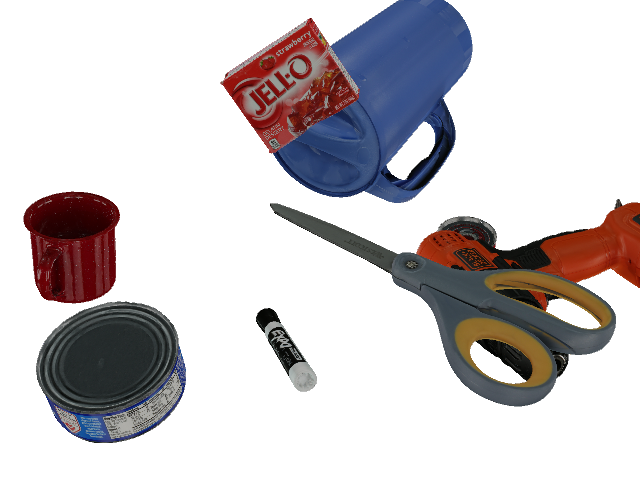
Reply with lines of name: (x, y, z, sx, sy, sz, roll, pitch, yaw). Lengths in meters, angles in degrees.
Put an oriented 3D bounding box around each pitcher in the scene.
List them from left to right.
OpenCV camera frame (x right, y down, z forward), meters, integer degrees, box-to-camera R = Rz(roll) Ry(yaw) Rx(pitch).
pitcher: (0.066, -0.150, 1.086, 0.145, 0.149, 0.242, 8, 37, 34)

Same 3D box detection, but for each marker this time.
marker: (-0.029, 0.086, 0.863, 0.020, 0.020, 0.121, 0, 21, -19)

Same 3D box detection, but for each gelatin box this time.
gelatin box: (-0.024, -0.124, 0.864, 0.089, 0.073, 0.030, -30, 18, 16)

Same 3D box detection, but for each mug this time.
mug: (-0.249, 0.015, 1.060, 0.093, 0.081, 0.117, 9, 33, 7)

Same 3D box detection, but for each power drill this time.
power drill: (0.183, 0.031, 0.775, 0.187, 0.057, 0.184, -10, 28, -16)

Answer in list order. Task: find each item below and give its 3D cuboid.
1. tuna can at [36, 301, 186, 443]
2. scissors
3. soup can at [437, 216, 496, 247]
tuna can: (-0.125, 0.079, 0.646, 0.086, 0.034, 0.086, -4, 44, 4)
scissors: (0.048, 0.030, 0.551, 0.202, 0.016, 0.096, 14, 43, 18)
soup can: (0.167, 0.032, 1.251, 0.068, 0.102, 0.068, 0, 38, 0)
